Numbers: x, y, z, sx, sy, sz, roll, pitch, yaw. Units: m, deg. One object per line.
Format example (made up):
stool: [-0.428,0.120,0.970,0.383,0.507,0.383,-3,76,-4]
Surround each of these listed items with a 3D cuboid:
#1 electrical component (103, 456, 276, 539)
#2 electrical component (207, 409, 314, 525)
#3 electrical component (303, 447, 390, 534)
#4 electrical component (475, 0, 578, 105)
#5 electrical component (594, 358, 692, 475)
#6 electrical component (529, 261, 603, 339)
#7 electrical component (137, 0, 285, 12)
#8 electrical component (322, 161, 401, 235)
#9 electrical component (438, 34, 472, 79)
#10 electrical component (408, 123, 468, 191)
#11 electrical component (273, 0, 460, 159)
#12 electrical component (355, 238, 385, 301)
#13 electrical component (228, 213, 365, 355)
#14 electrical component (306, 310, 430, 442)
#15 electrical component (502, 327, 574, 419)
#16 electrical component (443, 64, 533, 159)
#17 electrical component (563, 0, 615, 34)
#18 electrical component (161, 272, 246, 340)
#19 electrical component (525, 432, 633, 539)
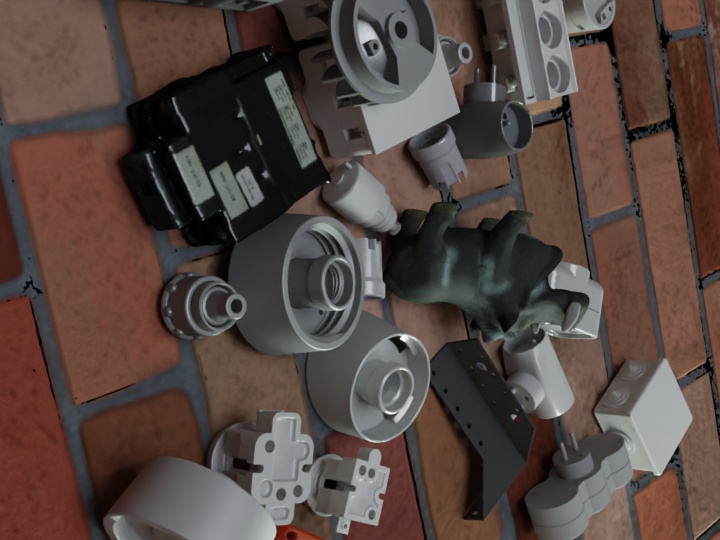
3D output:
electrical component: [-0.107,0.166,0.710,0.108,0.108,0.060,52,51,-29]
electrical component: [-0.073,0.139,0.773,0.058,0.057,0.078,9,82,-43]
electrical component: [-0.013,0.168,0.829,0.048,0.055,0.066,25,72,-40]
electrical component: [0.152,-0.216,0.990,0.079,0.063,0.121,-21,103,-41]
electrical component: [0.295,0.151,1.123,0.099,0.048,0.099,-47,119,-34]
electrical component: [0.186,0.026,1.021,0.095,0.054,0.059,21,75,-41]
electrical component: [-0.119,-0.233,0.737,0.150,0.062,0.089,-6,93,-43]
electrical component: [0.005,-0.054,0.863,0.078,0.040,0.040,39,63,-35]
electrical component: [0.066,-0.178,0.909,0.048,0.062,0.048,1,89,-43]
electrical component: [0.068,-0.097,0.926,0.040,0.040,0.046,-52,127,-31]
electrical component: [-0.002,-0.193,0.847,0.105,0.060,0.186,-31,109,-39]
electrical component: [0.000,0.000,0.859,0.040,0.040,0.046,8,79,-43]
electrical component: [-0.039,0.010,0.794,0.108,0.060,0.108,3,86,-54]
electrical component: [0.007,0.086,0.862,0.099,0.064,0.099,-16,113,-41]
electrical component: [0.157,0.106,0.999,0.079,0.043,0.077,-43,117,-35]
electrical component: [0.108,-0.139,0.937,0.043,0.077,0.079,7,84,-43]
electrical component: [0.217,-0.262,1.063,0.055,0.047,0.055,2,88,-43]
electrical component: [-0.104,0.025,0.744,0.048,0.062,0.048,2,88,-43]
electrical component: [0.208,0.193,1.038,0.138,0.052,0.073,-33,110,-40]
